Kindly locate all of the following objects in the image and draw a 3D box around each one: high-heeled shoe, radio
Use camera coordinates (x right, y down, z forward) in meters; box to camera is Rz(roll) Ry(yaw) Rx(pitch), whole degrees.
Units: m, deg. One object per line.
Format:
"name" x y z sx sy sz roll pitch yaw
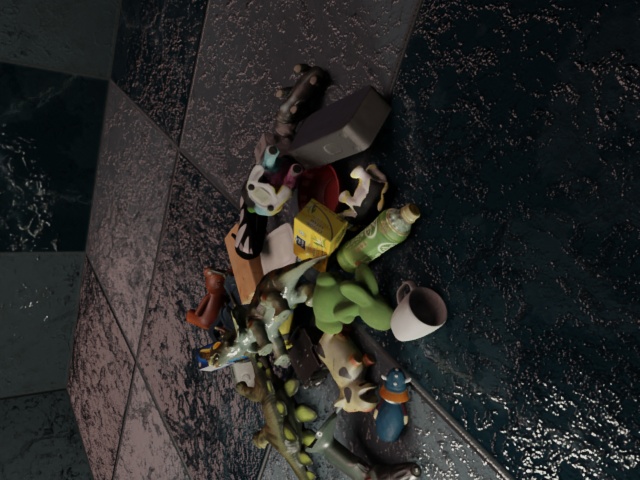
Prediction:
"high-heeled shoe" -0.152 -0.068 1.406 0.145 0.086 0.248 30 88 50
"radio" 0.036 -0.236 1.163 0.230 0.073 0.131 -12 44 53

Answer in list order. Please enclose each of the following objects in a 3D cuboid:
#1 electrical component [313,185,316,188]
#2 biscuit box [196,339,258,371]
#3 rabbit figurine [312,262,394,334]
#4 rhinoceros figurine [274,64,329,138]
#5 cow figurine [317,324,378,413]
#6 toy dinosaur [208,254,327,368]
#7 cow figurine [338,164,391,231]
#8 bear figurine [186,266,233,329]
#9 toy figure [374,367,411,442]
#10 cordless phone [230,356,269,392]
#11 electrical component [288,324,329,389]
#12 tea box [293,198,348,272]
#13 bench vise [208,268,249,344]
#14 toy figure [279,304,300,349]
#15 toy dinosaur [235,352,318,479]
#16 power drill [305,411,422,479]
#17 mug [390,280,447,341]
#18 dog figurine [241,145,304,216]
"electrical component" -0.027 -0.134 1.335 0.063 0.021 0.094 -44 56 43
"biscuit box" -0.243 0.298 1.458 0.203 0.059 0.063 -25 62 25
"rabbit figurine" 0.081 0.122 1.122 0.170 0.121 0.158 16 132 27
"rhinoceros figurine" -0.054 -0.337 1.305 0.073 0.112 0.190 39 110 13
"cow figurine" 0.058 0.288 1.172 0.195 0.085 0.127 53 123 36
"toy dinosaur" -0.113 0.150 1.260 0.192 0.131 0.404 47 112 39
"cow figurine" 0.091 -0.071 1.148 0.098 0.068 0.167 49 129 33
"bear figurine" -0.332 0.173 1.658 0.132 0.120 0.195 11 97 56
"toy figure" 0.144 0.324 1.075 0.058 0.064 0.154 -149 64 -70
"cordless phone" -0.159 0.331 1.468 0.184 0.088 0.146 -35 61 32
"electrical component" -0.024 0.273 1.302 0.134 0.058 0.114 56 130 36
"tea box" -0.002 -0.004 1.181 0.098 0.068 0.169 33 156 15
"bench vise" -0.258 0.211 1.546 0.224 0.129 0.240 49 113 24
"toy figure" -0.096 0.192 1.380 0.082 0.089 0.180 174 104 -66
"toy dinosaur" -0.087 0.460 1.323 0.198 0.105 0.471 -37 78 51
"power drill" 0.081 0.453 1.108 0.207 0.086 0.232 36 131 10
"mug" 0.174 0.140 1.024 0.110 0.081 0.107 62 144 25
"dog figurine" -0.115 -0.134 1.317 0.191 0.108 0.219 -59 3 -9
